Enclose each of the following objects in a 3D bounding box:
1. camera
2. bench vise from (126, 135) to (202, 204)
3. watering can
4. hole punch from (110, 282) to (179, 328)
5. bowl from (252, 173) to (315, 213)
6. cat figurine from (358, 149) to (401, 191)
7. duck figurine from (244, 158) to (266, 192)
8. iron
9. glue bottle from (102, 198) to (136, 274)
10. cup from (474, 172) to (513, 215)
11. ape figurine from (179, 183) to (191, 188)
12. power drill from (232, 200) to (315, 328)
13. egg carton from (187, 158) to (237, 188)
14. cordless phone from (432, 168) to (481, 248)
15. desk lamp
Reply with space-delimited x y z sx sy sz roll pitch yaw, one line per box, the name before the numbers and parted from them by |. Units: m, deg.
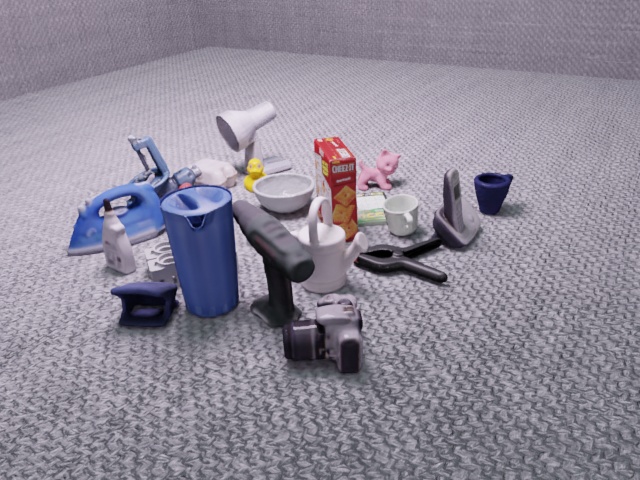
camera | 0.004 0.154 0.998 0.137 0.101 0.143 -4 29 -3
bench vise | -0.431 -0.188 1.535 0.121 0.220 0.208 21 36 36
watering can | 0.012 0.003 1.177 0.172 0.194 0.101 -1 29 3
hole punch | -0.341 0.109 1.118 0.108 0.091 0.101 1 29 6
bowl | -0.094 -0.117 1.531 0.167 0.075 0.167 -2 29 1
cat figurine | 0.170 -0.207 1.632 0.127 0.118 0.067 -2 29 1
duck figurine | -0.187 -0.198 1.675 0.077 0.086 0.104 -3 29 0
iron | -0.500 -0.065 1.397 0.259 0.141 0.118 -23 35 -33
glue bottle | -0.452 -0.012 1.261 0.077 0.173 0.037 17 34 32
cup | 0.448 -0.119 1.472 0.118 0.095 0.091 -19 33 -27
ape figurine | -0.351 -0.108 1.515 0.076 0.092 0.077 -16 31 -23
power drill | -0.094 0.050 1.084 0.076 0.209 0.228 -23 35 -32
egg carton | -0.324 -0.190 1.689 0.149 0.069 0.107 13 32 26
cordless phone | 0.321 -0.088 1.331 0.093 0.185 0.148 12 32 25
desk lamp | -0.201 -0.305 1.739 0.204 0.214 0.117 -21 34 -30
